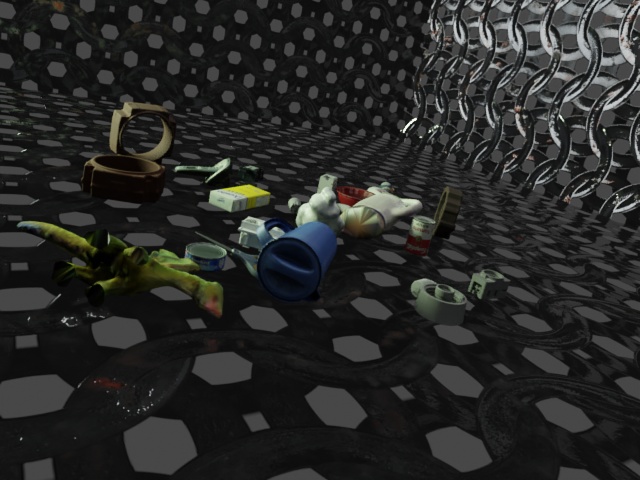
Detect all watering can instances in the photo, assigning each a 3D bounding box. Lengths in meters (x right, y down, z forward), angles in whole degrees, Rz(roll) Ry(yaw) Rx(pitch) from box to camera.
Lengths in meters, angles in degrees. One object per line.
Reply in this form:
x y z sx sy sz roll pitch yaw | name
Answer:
0.136 -0.077 1.567 0.347 0.103 0.227 -1 18 40 | watering can

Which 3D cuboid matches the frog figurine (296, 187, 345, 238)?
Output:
0.004 -0.069 1.372 0.138 0.157 0.123 25 20 36 | frog figurine

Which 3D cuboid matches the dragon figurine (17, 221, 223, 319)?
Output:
-0.347 0.043 0.966 0.413 0.122 0.242 24 4 27 | dragon figurine
